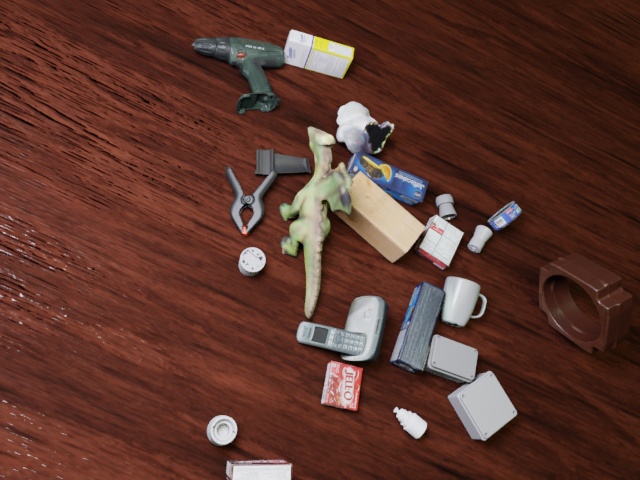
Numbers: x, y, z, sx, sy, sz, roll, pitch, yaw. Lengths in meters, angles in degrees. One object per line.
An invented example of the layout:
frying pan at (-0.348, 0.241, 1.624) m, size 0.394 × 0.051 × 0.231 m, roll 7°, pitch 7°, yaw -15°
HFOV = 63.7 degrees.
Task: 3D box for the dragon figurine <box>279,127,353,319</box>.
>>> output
dragon figurine at (0.003, -0.056, 1.120) m, size 0.122 × 0.418 × 0.238 m, roll 2°, pitch -24°, yaw -21°

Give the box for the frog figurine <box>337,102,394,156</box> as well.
frog figurine at (0.094, -0.287, 1.329) m, size 0.139 × 0.120 × 0.161 m, roll -27°, pitch 43°, yaw -32°
